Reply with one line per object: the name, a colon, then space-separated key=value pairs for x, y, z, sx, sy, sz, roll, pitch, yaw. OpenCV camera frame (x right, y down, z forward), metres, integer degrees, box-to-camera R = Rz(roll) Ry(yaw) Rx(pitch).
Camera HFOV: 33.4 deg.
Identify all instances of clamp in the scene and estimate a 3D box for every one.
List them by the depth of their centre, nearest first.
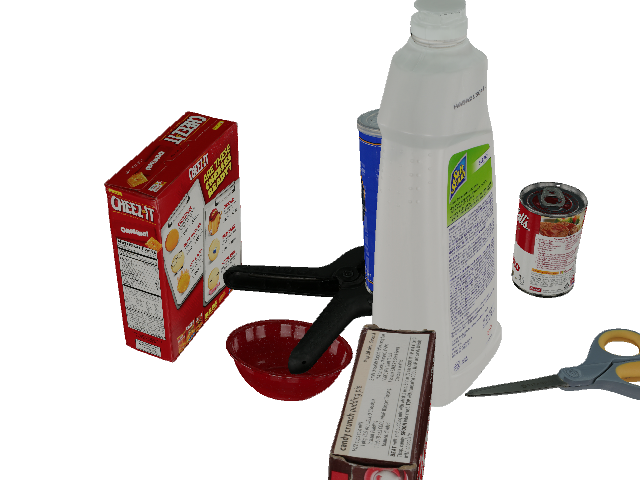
clamp: x=0.027 y=0.054 z=1.029 sx=0.209 sy=0.036 sz=0.165 roll=-13 pitch=37 yaw=-15

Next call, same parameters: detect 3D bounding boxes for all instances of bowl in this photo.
bowl: x=-0.041 y=0.159 z=1.361 sx=0.162 sy=0.055 sz=0.162 roll=5 pitch=21 yaw=-2

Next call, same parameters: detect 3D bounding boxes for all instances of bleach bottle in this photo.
bleach bottle: x=0.073 y=-0.025 z=0.646 sx=0.068 sy=0.251 sz=0.102 roll=16 pitch=36 yaw=27

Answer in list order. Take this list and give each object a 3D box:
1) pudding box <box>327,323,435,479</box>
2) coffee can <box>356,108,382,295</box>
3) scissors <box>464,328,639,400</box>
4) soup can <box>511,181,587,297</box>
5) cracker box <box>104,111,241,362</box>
pudding box: x=0.026 y=0.101 z=0.465 sx=0.039 sy=0.090 sz=0.113 roll=6 pitch=24 yaw=5
coffee can: x=0.083 y=-0.031 z=0.854 sx=0.103 sy=0.140 sz=0.103 roll=-3 pitch=18 yaw=1
scissors: x=0.207 y=0.102 z=0.880 sx=0.201 sy=0.016 sz=0.096 roll=3 pitch=30 yaw=-9
soup can: x=0.236 y=0.000 z=1.104 sx=0.068 sy=0.102 sz=0.068 roll=0 pitch=33 yaw=0
cracker box: x=-0.151 y=-0.005 z=1.140 sx=0.072 sy=0.214 sz=0.164 roll=15 pitch=39 yaw=19
